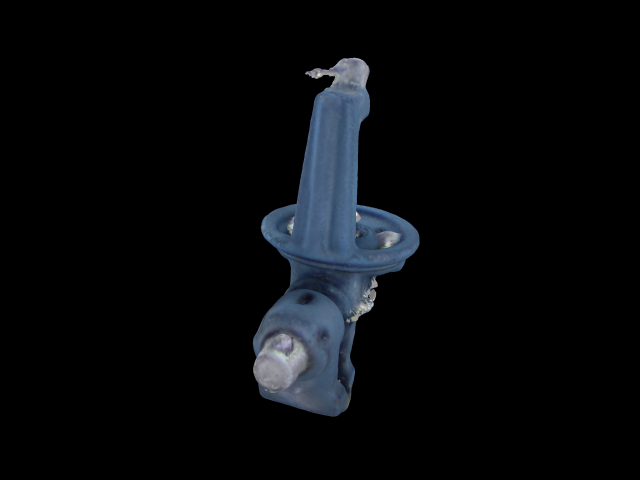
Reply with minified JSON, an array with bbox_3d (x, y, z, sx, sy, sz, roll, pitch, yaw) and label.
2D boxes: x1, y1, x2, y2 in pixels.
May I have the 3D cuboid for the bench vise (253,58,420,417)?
[{"bbox_3d":[0.016,0.001,0.400,0.121,0.220,0.207,0,37,0],"label":"bench vise"}]
